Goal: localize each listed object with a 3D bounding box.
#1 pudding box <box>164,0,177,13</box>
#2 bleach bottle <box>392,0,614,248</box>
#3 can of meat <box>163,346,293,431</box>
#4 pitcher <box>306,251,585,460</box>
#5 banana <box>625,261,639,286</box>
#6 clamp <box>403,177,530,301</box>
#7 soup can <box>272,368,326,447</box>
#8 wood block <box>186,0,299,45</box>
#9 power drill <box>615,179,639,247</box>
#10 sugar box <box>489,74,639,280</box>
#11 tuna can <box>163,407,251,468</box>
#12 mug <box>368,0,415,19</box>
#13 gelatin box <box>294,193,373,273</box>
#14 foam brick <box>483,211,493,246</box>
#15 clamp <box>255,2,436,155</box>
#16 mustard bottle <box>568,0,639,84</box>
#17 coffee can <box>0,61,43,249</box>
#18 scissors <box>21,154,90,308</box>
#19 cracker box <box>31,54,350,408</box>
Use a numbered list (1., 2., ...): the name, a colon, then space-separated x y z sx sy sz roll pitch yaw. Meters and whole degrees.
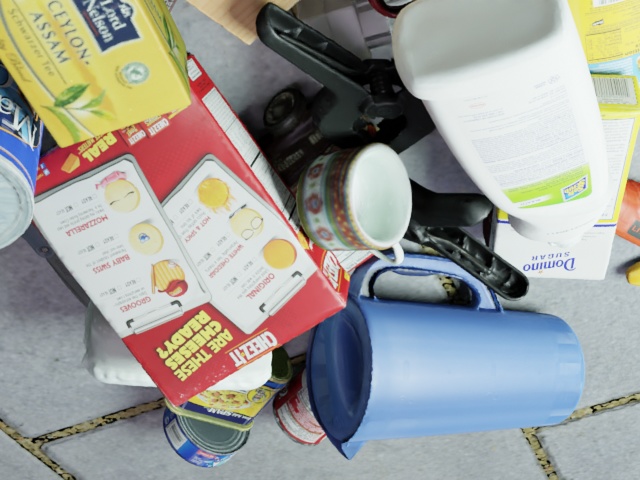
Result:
1. pudding box: -0.162 -0.161 0.720 0.113 0.039 0.090 17 133 -24
2. bleach bottle: 0.129 -0.061 0.684 0.103 0.068 0.250 -14 148 15
3. can of meat: -0.089 0.133 1.039 0.102 0.057 0.084 20 127 -28
4. pitcher: 0.119 0.108 0.983 0.242 0.145 0.149 3 140 -25
5. banana: 0.369 -0.007 0.958 0.069 0.037 0.198 37 124 -15
6. clamp: 0.081 -0.022 0.819 0.039 0.172 0.120 -49 147 -20
7. soup can: 0.008 0.152 1.065 0.068 0.068 0.102 22 130 -28
8. wood block: -0.006 -0.226 0.629 0.206 0.090 0.090 -36 131 29
9. power drill: 0.305 -0.073 0.857 0.184 0.057 0.188 24 130 -29
10. sugar box: 0.180 -0.044 0.803 0.093 0.048 0.176 3 139 4
11. tuna can: -0.114 0.185 1.074 0.086 0.086 0.034 21 133 -27
12. mug: 0.081 -0.184 0.682 0.117 0.093 0.081 -35 139 4
13. gelatin box: -0.006 0.001 0.925 0.089 0.030 0.073 30 126 -34
14. foam brick: 0.169 -0.016 0.908 0.051 0.053 0.078 -6 138 1
15. clamp: 0.032 -0.105 0.720 0.164 0.036 0.210 0 160 -9
16. mustard bottle: 0.210 -0.145 0.766 0.096 0.058 0.191 -14 137 8
17. coffee can: -0.242 -0.075 0.730 0.102 0.140 0.103 -3 138 -3
18. scissors: -0.222 -0.007 0.901 0.096 0.016 0.201 -25 135 20
19. cracker box: -0.103 -0.006 0.801 0.164 0.072 0.213 -32 103 17
